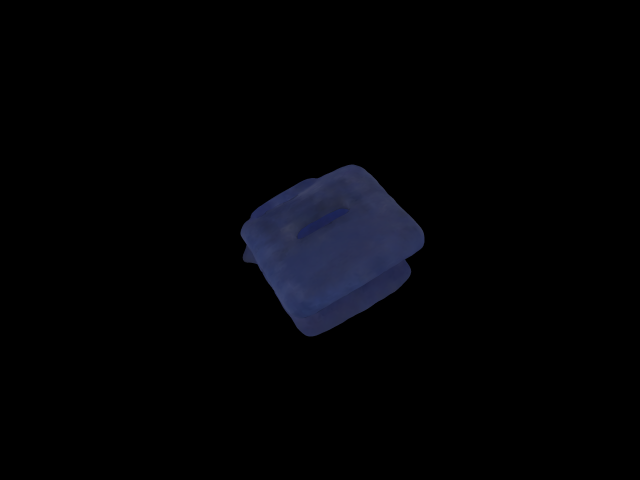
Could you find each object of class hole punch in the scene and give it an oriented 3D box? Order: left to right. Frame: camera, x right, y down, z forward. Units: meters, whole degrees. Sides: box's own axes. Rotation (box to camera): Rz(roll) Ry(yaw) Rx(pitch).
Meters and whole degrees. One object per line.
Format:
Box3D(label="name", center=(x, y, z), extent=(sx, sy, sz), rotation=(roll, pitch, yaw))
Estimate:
Box3D(label="hole punch", center=(0.004, 0.001, 0.400), extent=(0.109, 0.091, 0.101), rotation=(-30, 74, -9))
